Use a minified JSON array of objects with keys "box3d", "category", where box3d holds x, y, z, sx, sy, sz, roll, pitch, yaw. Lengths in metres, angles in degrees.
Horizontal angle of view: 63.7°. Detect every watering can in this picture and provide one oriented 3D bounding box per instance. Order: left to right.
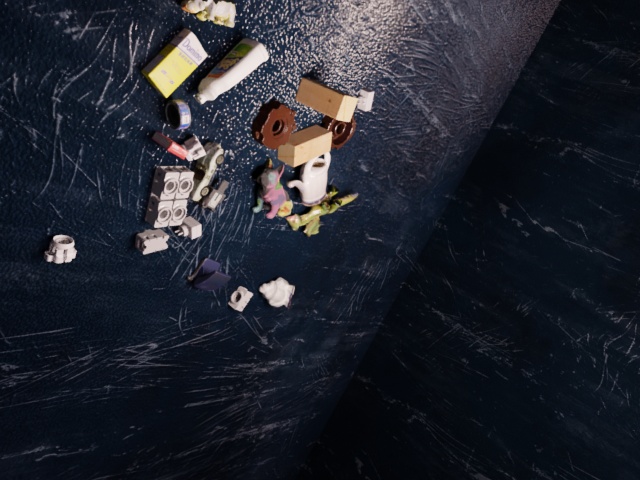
[{"box3d":[-0.046,-0.233,2.087,0.355,0.104,0.219,-50,152,-45],"category":"watering can"}]

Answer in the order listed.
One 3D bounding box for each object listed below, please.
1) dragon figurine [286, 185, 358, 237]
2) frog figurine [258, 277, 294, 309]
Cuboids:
[{"box3d":[0.007,-0.117,2.333,0.412,0.124,0.238,-7,140,-51],"category":"dragon figurine"},{"box3d":[-0.208,0.233,2.321,0.159,0.125,0.135,15,118,-21],"category":"frog figurine"}]
